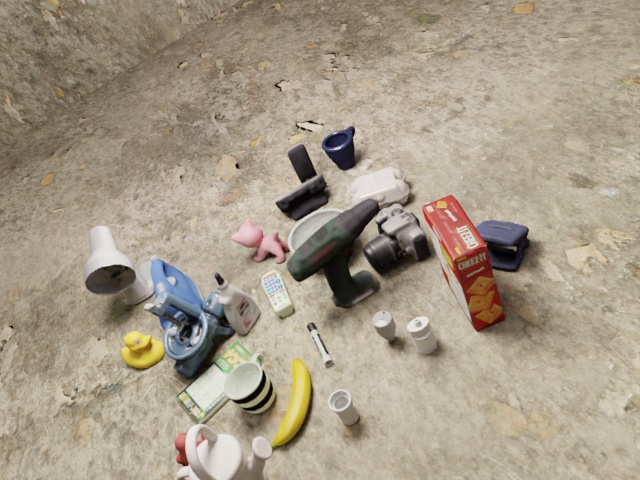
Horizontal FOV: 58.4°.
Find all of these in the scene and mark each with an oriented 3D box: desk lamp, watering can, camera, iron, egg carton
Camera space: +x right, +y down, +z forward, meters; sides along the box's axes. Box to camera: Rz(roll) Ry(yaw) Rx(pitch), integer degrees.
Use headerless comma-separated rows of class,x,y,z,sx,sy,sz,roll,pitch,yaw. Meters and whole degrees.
desk lamp,-0.521,0.076,1.479,0.118,0.214,0.202,-28,40,-1
watering can,-0.166,0.382,0.981,0.173,0.195,0.100,-33,40,-7
camera,0.157,-0.006,1.294,0.137,0.101,0.142,-31,40,-5
iron,-0.381,0.110,1.424,0.119,0.142,0.257,-32,40,-6
egg carton,0.149,-0.122,1.446,0.150,0.070,0.107,-18,41,10

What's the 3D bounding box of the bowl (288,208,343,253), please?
bowl,0.013,0.005,1.379,0.167,0.075,0.167,-15,42,14

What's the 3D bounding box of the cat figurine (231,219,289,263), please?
cat figurine,-0.151,-0.003,1.442,0.127,0.118,0.067,-1,47,28

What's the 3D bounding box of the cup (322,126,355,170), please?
cup,0.069,-0.255,1.610,0.091,0.095,0.118,20,58,41

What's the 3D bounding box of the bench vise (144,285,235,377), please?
bench vise,-0.288,0.164,1.257,0.121,0.220,0.207,-3,46,26

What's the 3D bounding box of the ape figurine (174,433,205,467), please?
ape figurine,-0.242,0.396,1.085,0.078,0.092,0.076,-28,40,-1

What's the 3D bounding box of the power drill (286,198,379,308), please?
power drill,0.051,0.039,1.219,0.230,0.209,0.075,-31,40,-6

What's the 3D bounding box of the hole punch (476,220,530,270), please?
hole punch,0.369,-0.005,1.188,0.108,0.091,0.101,11,53,36

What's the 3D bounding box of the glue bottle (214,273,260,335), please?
glue bottle,-0.193,0.133,1.276,0.037,0.174,0.078,4,49,31

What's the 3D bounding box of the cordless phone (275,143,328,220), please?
cordless phone,-0.068,-0.160,1.511,0.148,0.185,0.094,-34,41,-9

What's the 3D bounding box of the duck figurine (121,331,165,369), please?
duck figurine,-0.427,0.250,1.343,0.104,0.086,0.077,-13,42,16
